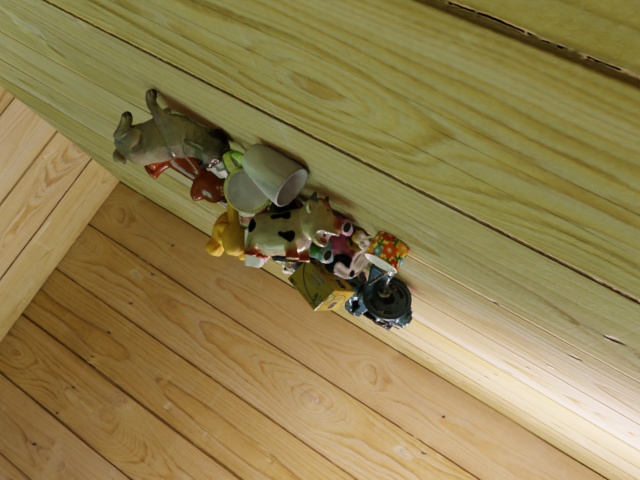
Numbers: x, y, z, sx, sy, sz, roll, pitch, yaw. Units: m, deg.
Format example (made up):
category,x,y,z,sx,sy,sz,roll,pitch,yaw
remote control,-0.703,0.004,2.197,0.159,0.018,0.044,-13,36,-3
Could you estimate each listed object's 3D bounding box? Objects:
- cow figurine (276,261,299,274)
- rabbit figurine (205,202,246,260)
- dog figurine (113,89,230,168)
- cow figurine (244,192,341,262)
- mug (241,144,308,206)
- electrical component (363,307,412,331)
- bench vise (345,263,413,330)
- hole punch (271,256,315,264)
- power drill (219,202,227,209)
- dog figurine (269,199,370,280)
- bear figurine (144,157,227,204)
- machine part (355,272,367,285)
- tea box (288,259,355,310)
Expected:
category,x,y,z,sx,sy,sz,roll,pitch,yaw
cow figurine,-0.057,0.075,1.514,0.167,0.068,0.098,32,171,-36
rabbit figurine,-0.195,-0.017,1.291,0.122,0.162,0.173,22,-172,-12
dog figurine,-0.293,-0.179,1.057,0.191,0.172,0.121,37,-178,15
cow figurine,-0.049,-0.023,1.024,0.195,0.127,0.085,0,175,29
mug,-0.083,-0.121,0.961,0.107,0.081,0.109,41,-176,16
electrical component,0.174,0.173,1.439,0.134,0.115,0.058,28,172,33
bench vise,0.136,0.118,1.319,0.224,0.129,0.240,39,152,21
hole punch,-0.052,-0.011,1.246,0.116,0.142,0.092,6,123,23
power drill,-0.193,-0.086,1.433,0.207,0.086,0.231,25,167,18
dog figurine,-0.013,-0.017,1.147,0.219,0.108,0.191,29,172,41
bear figurine,-0.314,-0.148,1.292,0.196,0.132,0.120,52,163,-4
machine part,0.083,0.125,1.597,0.079,0.079,0.243,34,169,-7
tea box,0.007,0.103,1.213,0.098,0.068,0.169,48,-172,16
